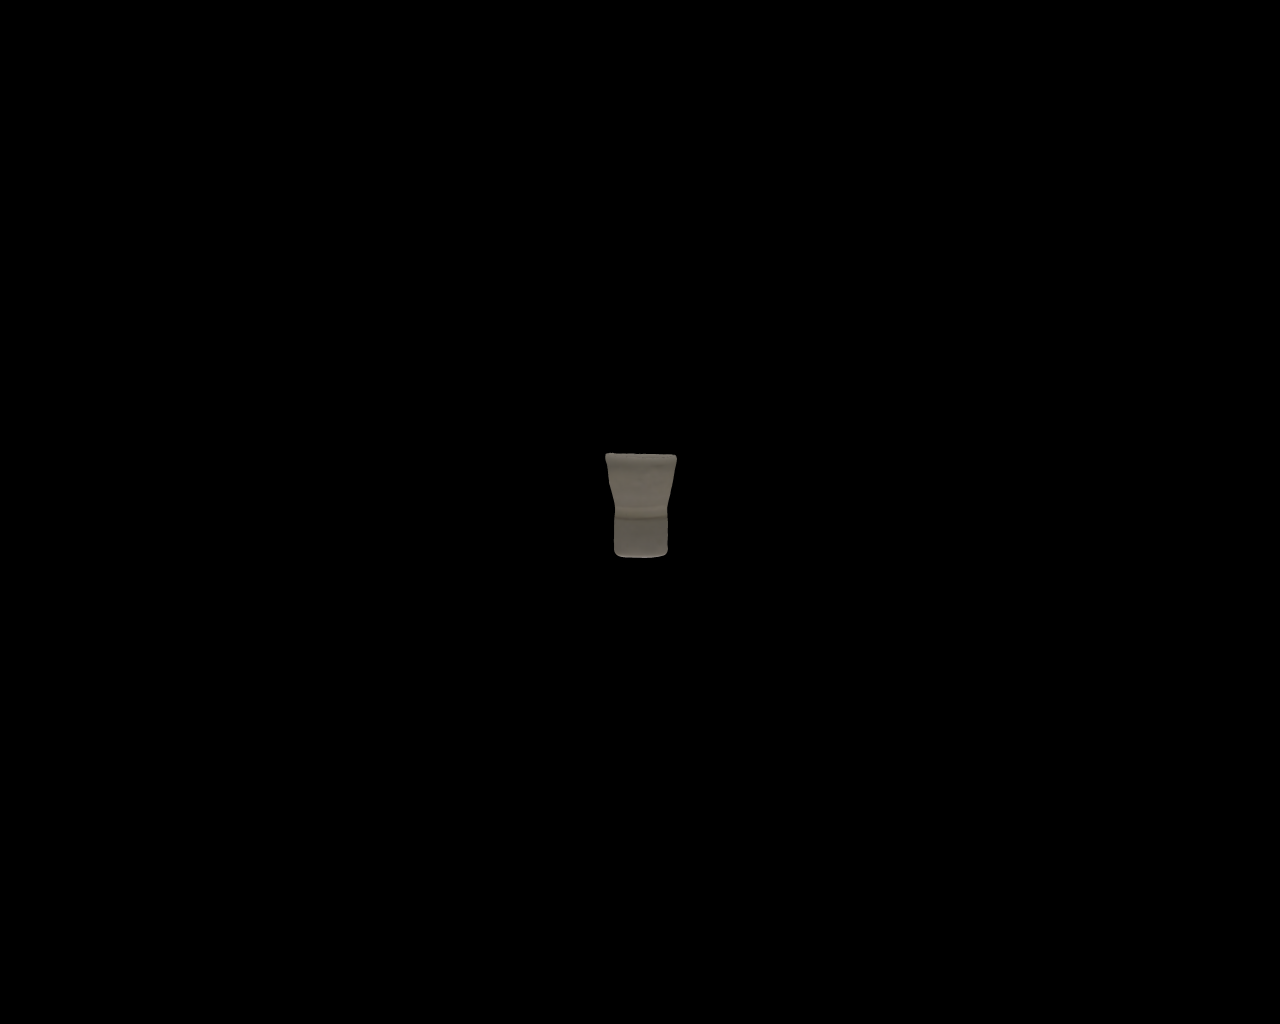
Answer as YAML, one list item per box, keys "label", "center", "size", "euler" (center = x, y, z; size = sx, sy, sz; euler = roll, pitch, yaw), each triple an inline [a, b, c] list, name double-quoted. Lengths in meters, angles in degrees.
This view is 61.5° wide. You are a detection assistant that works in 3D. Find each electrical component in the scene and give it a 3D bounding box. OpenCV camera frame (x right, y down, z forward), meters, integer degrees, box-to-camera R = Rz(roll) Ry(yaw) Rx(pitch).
- label: "electrical component"
  center: [0.001, -0.003, 0.650]
  size: [0.044, 0.065, 0.044]
  euler: [0, 5, 0]
